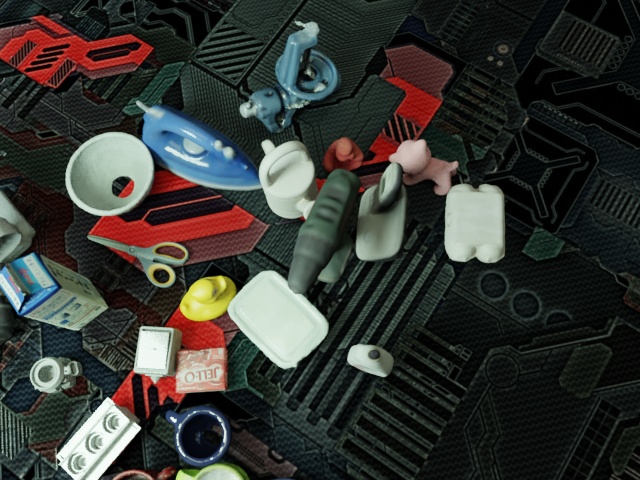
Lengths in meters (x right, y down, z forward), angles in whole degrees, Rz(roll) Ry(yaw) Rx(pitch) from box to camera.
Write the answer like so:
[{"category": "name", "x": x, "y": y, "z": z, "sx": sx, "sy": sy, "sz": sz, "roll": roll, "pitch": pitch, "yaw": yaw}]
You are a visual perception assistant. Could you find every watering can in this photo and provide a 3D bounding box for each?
[{"category": "watering can", "x": -0.051, "y": -0.111, "z": 1.016, "sx": 0.172, "sy": 0.194, "sz": 0.101, "roll": 34, "pitch": 78, "yaw": 12}]

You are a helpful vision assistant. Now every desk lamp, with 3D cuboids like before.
[{"category": "desk lamp", "x": -0.604, "y": -0.021, "z": 1.004, "sx": 0.118, "sy": 0.213, "sz": 0.203, "roll": -42, "pitch": 76, "yaw": -9}]

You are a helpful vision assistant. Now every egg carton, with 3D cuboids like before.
[{"category": "egg carton", "x": 0.281, "y": -0.031, "z": 1.043, "sx": 0.107, "sy": 0.069, "sz": 0.150, "roll": 2, "pitch": 74, "yaw": 3}]

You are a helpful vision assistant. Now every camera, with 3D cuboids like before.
[{"category": "camera", "x": -0.612, "y": 0.119, "z": 1.022, "sx": 0.143, "sy": 0.101, "sz": 0.137, "roll": -20, "pitch": 74, "yaw": -3}]

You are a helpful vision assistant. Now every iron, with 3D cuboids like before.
[{"category": "iron", "x": -0.224, "y": -0.180, "z": 1.072, "sx": 0.258, "sy": 0.141, "sz": 0.119, "roll": 25, "pitch": 76, "yaw": 10}]

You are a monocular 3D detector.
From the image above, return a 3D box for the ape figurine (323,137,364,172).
[{"category": "ape figurine", "x": 0.044, "y": -0.163, "z": 1.081, "sx": 0.077, "sy": 0.092, "sz": 0.076, "roll": 5, "pitch": 74, "yaw": 4}]

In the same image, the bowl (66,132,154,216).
[{"category": "bowl", "x": -0.389, "y": -0.117, "z": 1.095, "sx": 0.167, "sy": 0.075, "sz": 0.167, "roll": -1, "pitch": 74, "yaw": 2}]

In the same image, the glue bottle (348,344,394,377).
[{"category": "glue bottle", "x": 0.084, "y": 0.192, "z": 0.932, "sx": 0.078, "sy": 0.173, "sz": 0.037, "roll": 15, "pitch": 75, "yaw": 7}]

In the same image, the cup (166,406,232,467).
[{"category": "cup", "x": -0.195, "y": 0.317, "z": 0.948, "sx": 0.117, "sy": 0.095, "sz": 0.092, "roll": 26, "pitch": 76, "yaw": 10}]

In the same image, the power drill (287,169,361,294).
[{"category": "power drill", "x": 0.009, "y": 0.003, "z": 0.972, "sx": 0.075, "sy": 0.208, "sz": 0.230, "roll": 18, "pitch": 75, "yaw": 8}]

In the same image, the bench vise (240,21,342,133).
[{"category": "bench vise", "x": -0.048, "y": -0.292, "z": 1.056, "sx": 0.121, "sy": 0.220, "sz": 0.207, "roll": 38, "pitch": 79, "yaw": 13}]

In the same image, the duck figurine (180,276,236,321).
[{"category": "duck figurine", "x": -0.204, "y": 0.098, "z": 1.018, "sx": 0.104, "sy": 0.086, "sz": 0.077, "roll": -30, "pitch": 74, "yaw": -6}]

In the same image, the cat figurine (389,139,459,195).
[{"category": "cat figurine", "x": 0.193, "y": -0.143, "z": 1.055, "sx": 0.127, "sy": 0.118, "sz": 0.067, "roll": 15, "pitch": 75, "yaw": 7}]

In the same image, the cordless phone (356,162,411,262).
[{"category": "cordless phone", "x": 0.112, "y": -0.046, "z": 0.995, "sx": 0.094, "sy": 0.185, "sz": 0.147, "roll": 3, "pitch": 74, "yaw": 4}]
